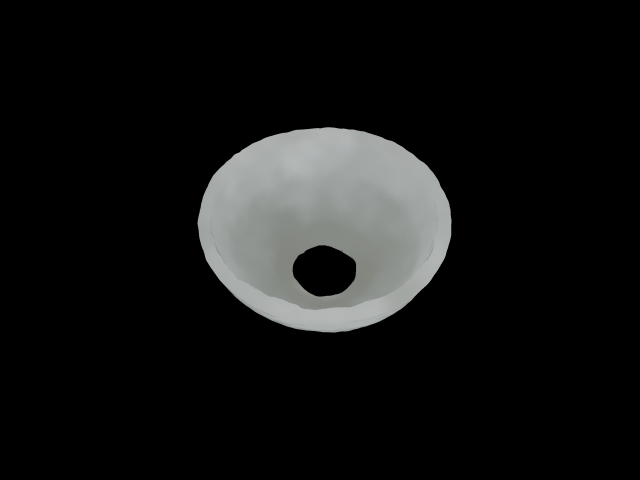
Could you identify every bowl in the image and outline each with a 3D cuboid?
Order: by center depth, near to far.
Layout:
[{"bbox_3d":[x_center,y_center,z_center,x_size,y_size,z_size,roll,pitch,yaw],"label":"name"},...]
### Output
[{"bbox_3d":[0.004,0.001,0.400,0.167,0.075,0.167,0,51,0],"label":"bowl"}]
